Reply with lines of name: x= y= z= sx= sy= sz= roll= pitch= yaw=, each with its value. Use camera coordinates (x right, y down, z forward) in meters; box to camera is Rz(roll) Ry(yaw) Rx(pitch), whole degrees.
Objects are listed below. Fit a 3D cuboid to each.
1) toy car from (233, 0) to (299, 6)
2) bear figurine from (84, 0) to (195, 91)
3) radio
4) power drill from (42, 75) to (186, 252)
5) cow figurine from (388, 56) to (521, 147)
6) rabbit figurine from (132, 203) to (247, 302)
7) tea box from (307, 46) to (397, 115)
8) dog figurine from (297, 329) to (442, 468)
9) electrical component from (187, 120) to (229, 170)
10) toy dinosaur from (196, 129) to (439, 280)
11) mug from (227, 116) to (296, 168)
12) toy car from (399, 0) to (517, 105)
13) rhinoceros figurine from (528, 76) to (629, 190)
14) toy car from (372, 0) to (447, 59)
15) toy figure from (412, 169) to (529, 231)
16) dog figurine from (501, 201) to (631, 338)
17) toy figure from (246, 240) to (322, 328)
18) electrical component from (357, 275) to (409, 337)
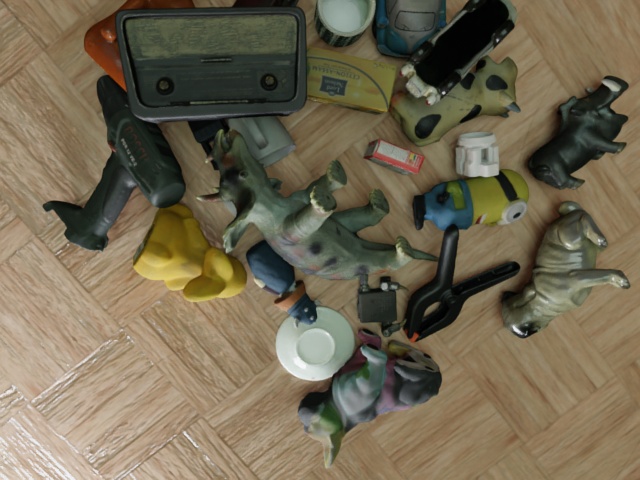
toy car: x=-0.111 y=-0.316 z=0.790 sx=0.089 sy=0.053 sz=0.202 roll=38 pitch=99 yaw=2
bear figurine: x=-0.230 y=-0.305 z=0.757 sx=0.196 sy=0.120 sz=0.132 roll=-45 pitch=102 yaw=-1
radio: x=-0.132 y=-0.221 z=0.688 sx=0.230 sy=0.073 sz=0.131 roll=-4 pitch=101 yaw=-6
power drill: x=-0.309 y=-0.101 z=0.788 sx=0.207 sy=0.086 sz=0.232 roll=-46 pitch=70 yaw=6
cow figurine: x=0.212 y=-0.210 z=0.809 sx=0.195 sy=0.085 sz=0.127 roll=-34 pitch=93 yaw=0
rabbit figurine: x=-0.180 y=0.031 z=0.807 sx=0.173 sy=0.162 sz=0.122 roll=32 pitch=84 yaw=-25
tea box: x=0.018 y=-0.234 z=0.788 sx=0.170 sy=0.098 sz=0.068 roll=11 pitch=99 yaw=-7
dog figurine: x=0.074 y=0.265 z=0.870 sx=0.191 sy=0.108 sz=0.219 roll=23 pitch=102 yaw=-9
electrical component: x=-0.165 y=-0.167 z=0.800 sx=0.048 sy=0.075 sz=0.119 roll=-28 pitch=96 yaw=2
toy dinosaur: x=0.002 y=-0.004 z=0.796 sx=0.192 sy=0.131 sz=0.404 roll=-28 pitch=133 yaw=33
mug: x=-0.099 y=-0.165 z=0.793 sx=0.081 sy=0.109 sz=0.107 roll=-31 pitch=87 yaw=9
toy car: x=0.194 y=-0.269 z=0.746 sx=0.202 sy=0.056 sz=0.073 roll=-44 pitch=93 yaw=-10
rhinoceros figurine: x=0.407 y=-0.164 z=0.837 sx=0.112 sy=0.073 sz=0.190 roll=40 pitch=97 yaw=2
toy car: x=0.137 y=-0.349 z=0.773 sx=0.109 sy=0.103 sz=0.161 roll=3 pitch=101 yaw=-4
toy figure: x=0.234 y=-0.061 z=0.836 sx=0.180 sy=0.082 sz=0.089 roll=-5 pitch=92 yaw=1
dog figurine: x=0.361 y=0.049 z=0.860 sx=0.191 sy=0.121 sz=0.172 roll=-26 pitch=66 yaw=18
toy figure: x=-0.056 y=0.070 z=0.854 sx=0.064 sy=0.058 sz=0.154 roll=-33 pitch=104 yaw=8
electrical component: x=0.101 y=0.105 z=0.873 sx=0.078 sy=0.045 sz=0.102 roll=2 pitch=99 yaw=-5
